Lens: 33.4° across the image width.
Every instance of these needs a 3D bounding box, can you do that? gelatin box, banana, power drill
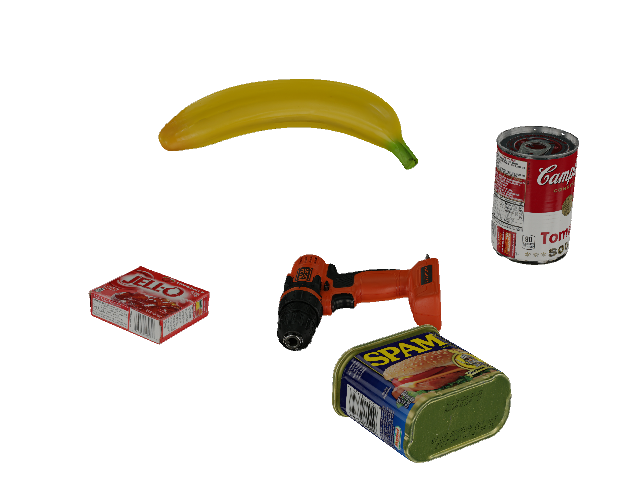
[{"bbox_3d":[-0.162,0.059,1.010,0.089,0.030,0.073,19,28,28],"label":"gelatin box"},{"bbox_3d":[-0.023,-0.094,0.816,0.197,0.069,0.037,3,-40,-7],"label":"banana"},{"bbox_3d":[0.046,0.070,1.238,0.188,0.057,0.184,0,27,6],"label":"power drill"}]

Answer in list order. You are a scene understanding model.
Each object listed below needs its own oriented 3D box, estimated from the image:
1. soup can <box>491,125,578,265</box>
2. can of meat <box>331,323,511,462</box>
[{"bbox_3d":[0.182,-0.039,0.914,0.068,0.102,0.068,-1,27,0],"label":"soup can"},{"bbox_3d":[0.073,0.109,0.764,0.101,0.057,0.084,-13,27,-34],"label":"can of meat"}]
